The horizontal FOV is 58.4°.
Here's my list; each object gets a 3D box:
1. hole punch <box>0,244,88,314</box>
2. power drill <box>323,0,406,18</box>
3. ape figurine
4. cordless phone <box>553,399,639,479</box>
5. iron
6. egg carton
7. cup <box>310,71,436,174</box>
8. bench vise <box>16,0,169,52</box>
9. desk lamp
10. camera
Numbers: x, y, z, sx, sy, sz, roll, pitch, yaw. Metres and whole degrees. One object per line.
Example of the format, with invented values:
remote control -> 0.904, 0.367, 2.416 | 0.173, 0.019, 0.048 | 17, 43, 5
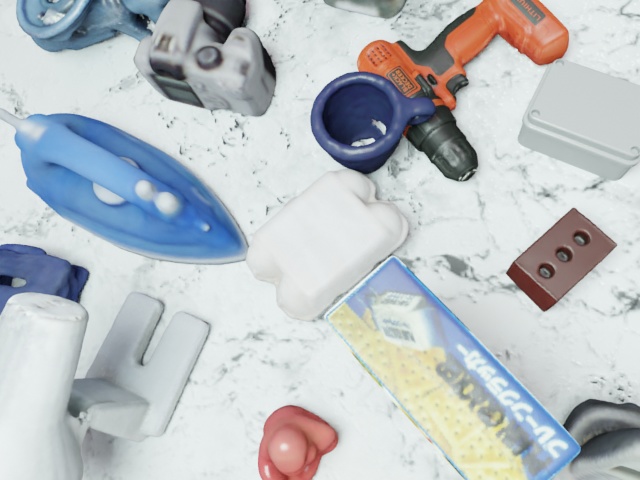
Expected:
hole punch -> -0.313, 0.053, 0.586 | 0.108, 0.091, 0.101 | 9, 76, 12
power drill -> 0.044, -0.323, 0.573 | 0.229, 0.208, 0.076 | 18, 78, 14
ape figurine -> -0.024, 0.183, 0.503 | 0.078, 0.092, 0.076 | -19, 72, 3
cordless phone -> 0.258, 0.173, 0.412 | 0.147, 0.185, 0.094 | 14, 77, 13
iron -> -0.195, -0.056, 0.572 | 0.257, 0.141, 0.119 | 25, 80, 15
egg carton -> 0.005, 0.002, 0.561 | 0.150, 0.069, 0.107 | -41, 72, -4
cup -> 0.055, -0.108, 0.571 | 0.117, 0.095, 0.091 | -9, 73, 7
bench vise -> -0.256, -0.295, 0.607 | 0.207, 0.220, 0.121 | -23, 72, 2
desk lamp -> -0.213, 0.132, 0.484 | 0.117, 0.214, 0.203 | 20, 78, 14
camera -> -0.118, -0.224, 0.628 | 0.143, 0.101, 0.137 | 15, 77, 13
